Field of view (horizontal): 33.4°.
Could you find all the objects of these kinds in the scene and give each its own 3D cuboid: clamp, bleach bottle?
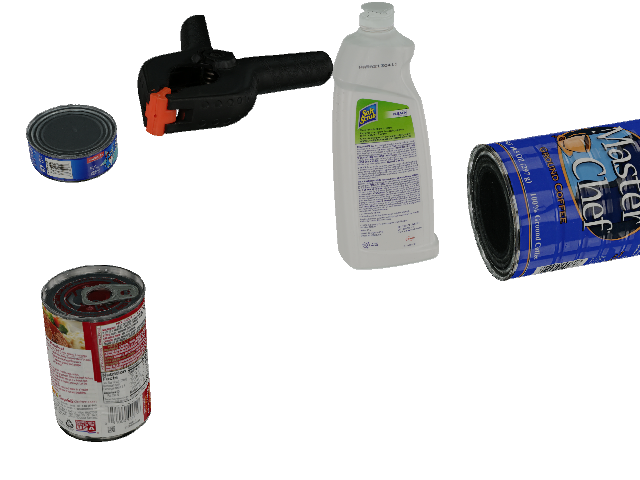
[{"bbox_3d":[-0.080,-0.118,0.739,0.120,0.039,0.171,19,28,25],"label":"clamp"},{"bbox_3d":[0.062,-0.098,1.004,0.102,0.251,0.068,-9,29,-13],"label":"bleach bottle"}]

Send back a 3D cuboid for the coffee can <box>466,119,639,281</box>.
[{"bbox_3d":[0.192,-0.032,0.790,0.140,0.103,0.103,-10,1,-8],"label":"coffee can"}]

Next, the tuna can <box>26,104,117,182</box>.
[{"bbox_3d":[-0.240,-0.094,1.038,0.086,0.034,0.086,2,42,-2],"label":"tuna can"}]

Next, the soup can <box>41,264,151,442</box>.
[{"bbox_3d":[-0.150,0.077,0.726,0.068,0.102,0.068,1,28,-1],"label":"soup can"}]
